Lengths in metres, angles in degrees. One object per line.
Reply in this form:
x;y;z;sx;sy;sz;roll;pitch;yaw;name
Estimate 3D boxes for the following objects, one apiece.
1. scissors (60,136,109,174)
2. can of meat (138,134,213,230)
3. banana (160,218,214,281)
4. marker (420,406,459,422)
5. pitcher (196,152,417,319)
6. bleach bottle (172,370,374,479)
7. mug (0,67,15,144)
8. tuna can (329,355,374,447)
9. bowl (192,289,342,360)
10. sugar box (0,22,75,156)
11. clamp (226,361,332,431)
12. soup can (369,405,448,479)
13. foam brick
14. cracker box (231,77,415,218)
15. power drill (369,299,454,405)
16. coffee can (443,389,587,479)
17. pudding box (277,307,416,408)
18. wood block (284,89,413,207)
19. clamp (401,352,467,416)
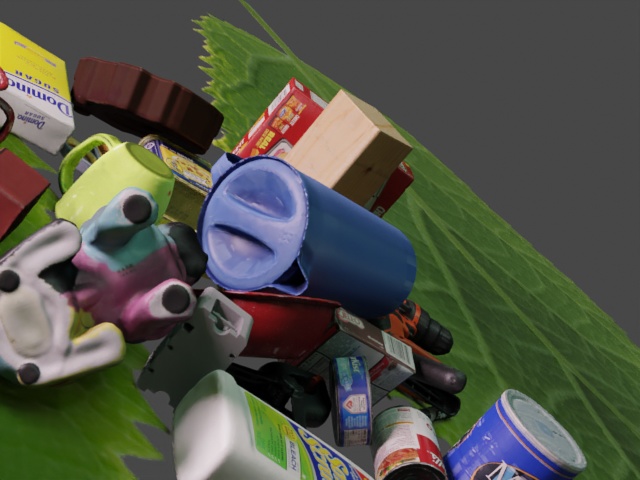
-0.220;-0.051;1.125;0.096;0.016;0.202;24;23;-40;scissors
-0.162;-0.062;1.213;0.102;0.057;0.084;29;21;-33;can of meat
-0.109;0.014;1.100;0.197;0.037;0.069;26;28;-27;banana
0.134;0.203;1.247;0.020;0.020;0.121;47;17;22;marker
-0.007;0.001;1.095;0.145;0.149;0.242;-1;-13;34;pitcher
0.000;0.202;0.855;0.250;0.068;0.102;34;22;-29;bleach bottle
-0.329;-0.126;0.950;0.117;0.081;0.093;36;16;-16;mug
0.029;0.154;1.015;0.033;0.086;0.086;-4;24;-4;tuna can
-0.062;0.079;0.974;0.162;0.055;0.162;4;-7;0;bowl
-0.318;-0.167;1.155;0.093;0.048;0.176;30;17;-32;sugar box
-0.043;0.138;0.974;0.120;0.039;0.171;43;10;8;clamp
0.082;0.211;1.009;0.068;0.068;0.102;36;16;-16;soup can
-0.270;-0.034;0.893;0.051;0.053;0.078;38;17;-9;foam brick
-0.005;-0.096;1.474;0.213;0.164;0.072;35;18;-16;cracker box
0.109;0.126;1.333;0.184;0.057;0.188;31;15;-19;power drill
0.171;0.230;1.032;0.102;0.140;0.103;37;16;-13;coffee can
0.027;0.124;1.075;0.113;0.090;0.039;33;29;-30;pudding box
0.009;-0.078;1.375;0.090;0.206;0.090;19;27;-54;wood block
0.070;0.126;1.165;0.210;0.036;0.164;29;-15;7;clamp
